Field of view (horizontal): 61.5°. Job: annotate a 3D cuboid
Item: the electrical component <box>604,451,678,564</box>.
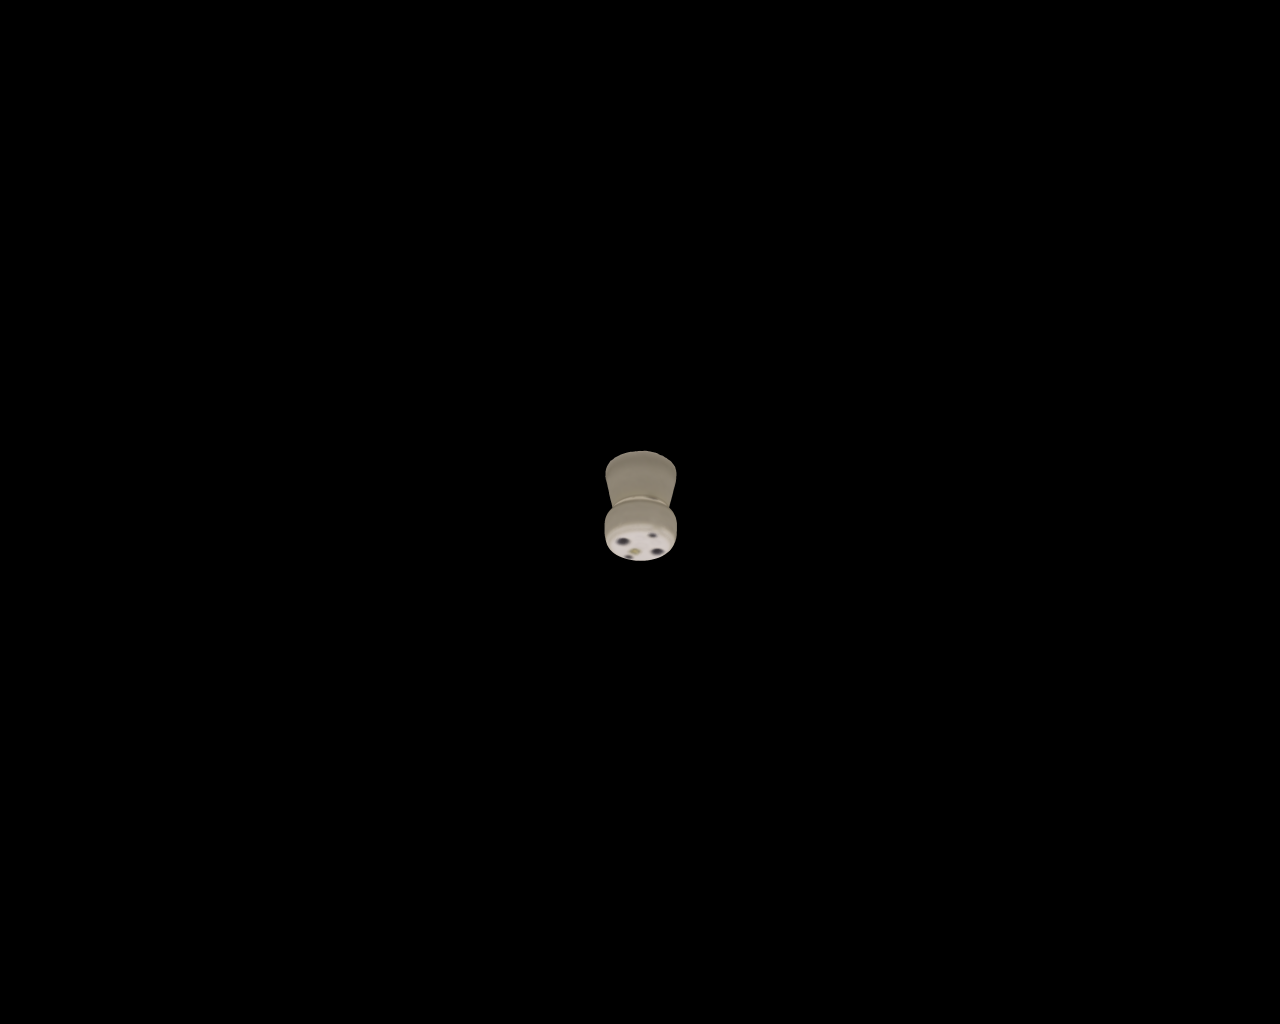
[{"bbox_3d":[0.001,-0.003,0.650,0.045,0.055,0.044,0,-32,0],"label":"electrical component"}]
